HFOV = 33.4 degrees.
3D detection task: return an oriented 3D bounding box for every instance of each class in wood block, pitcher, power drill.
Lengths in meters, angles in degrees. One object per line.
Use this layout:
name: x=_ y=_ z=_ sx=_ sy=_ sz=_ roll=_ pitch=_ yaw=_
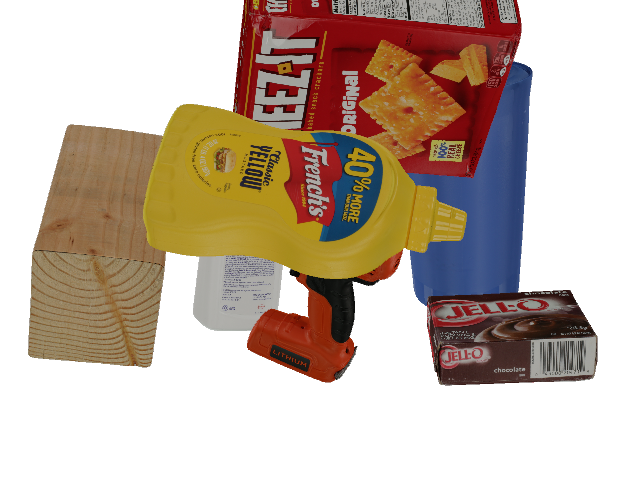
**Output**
wood block: x=-0.165 y=-0.003 z=0.826 sx=0.090 sy=0.091 sz=0.206 roll=7 pitch=29 yaw=-10
pitcher: x=0.147 y=-0.058 z=1.068 sx=0.149 sy=0.243 sz=0.145 roll=-14 pitch=24 yaw=-21
power drill: x=-0.023 y=0.037 z=1.009 sx=0.184 sy=0.188 sz=0.057 roll=22 pitch=43 yaw=15

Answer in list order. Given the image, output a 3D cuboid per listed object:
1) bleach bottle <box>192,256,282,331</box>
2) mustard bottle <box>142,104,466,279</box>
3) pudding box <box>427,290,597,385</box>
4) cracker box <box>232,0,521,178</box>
bleach bottle: x=-0.078 y=-0.026 z=1.188 sx=0.102 sy=0.251 sz=0.068 roll=0 pitch=19 yaw=-32
mustard bottle: x=-0.006 y=-0.025 z=0.658 sx=0.191 sy=0.096 sz=0.058 roll=10 pitch=-33 yaw=4
pudding box: x=0.137 y=0.069 z=0.781 sx=0.113 sy=0.039 sz=0.090 roll=-1 pitch=19 yaw=1
cracker box: x=0.040 y=-0.133 z=0.874 sx=0.213 sy=0.072 sz=0.164 roll=4 pitch=-39 yaw=-7
